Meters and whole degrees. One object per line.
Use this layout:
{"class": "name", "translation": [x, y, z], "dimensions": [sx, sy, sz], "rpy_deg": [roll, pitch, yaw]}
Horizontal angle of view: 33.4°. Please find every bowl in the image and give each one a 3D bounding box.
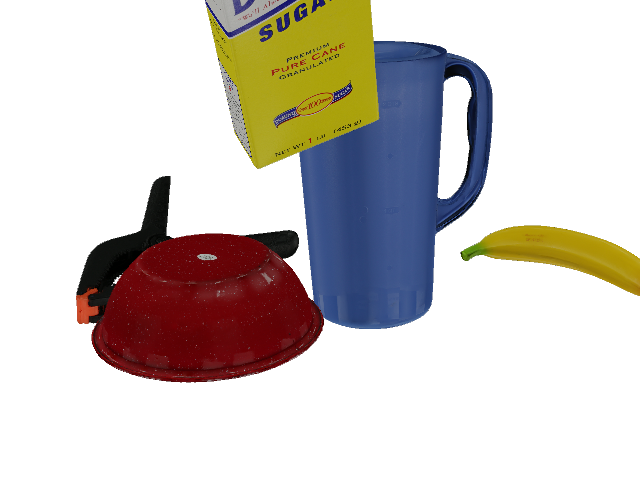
{"class": "bowl", "translation": [-0.078, 0.036, 0.736], "dimensions": [0.162, 0.055, 0.162], "rpy_deg": [-2, 21, 0]}

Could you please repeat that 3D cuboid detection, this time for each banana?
{"class": "banana", "translation": [0.241, 0.018, 1.043], "dimensions": [0.198, 0.037, 0.069], "rpy_deg": [10, 47, 25]}

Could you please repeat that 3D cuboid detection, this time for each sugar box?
{"class": "sugar box", "translation": [-0.017, -0.129, 0.639], "dimensions": [0.093, 0.048, 0.176], "rpy_deg": [-24, -35, -11]}

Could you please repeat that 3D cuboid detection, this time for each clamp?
{"class": "clamp", "translation": [-0.144, 0.009, 0.945], "dimensions": [0.165, 0.036, 0.209], "rpy_deg": [28, 40, 31]}

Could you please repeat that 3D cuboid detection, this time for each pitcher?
{"class": "pitcher", "translation": [0.055, -0.052, 0.934], "dimensions": [0.149, 0.243, 0.144], "rpy_deg": [13, 24, 40]}
